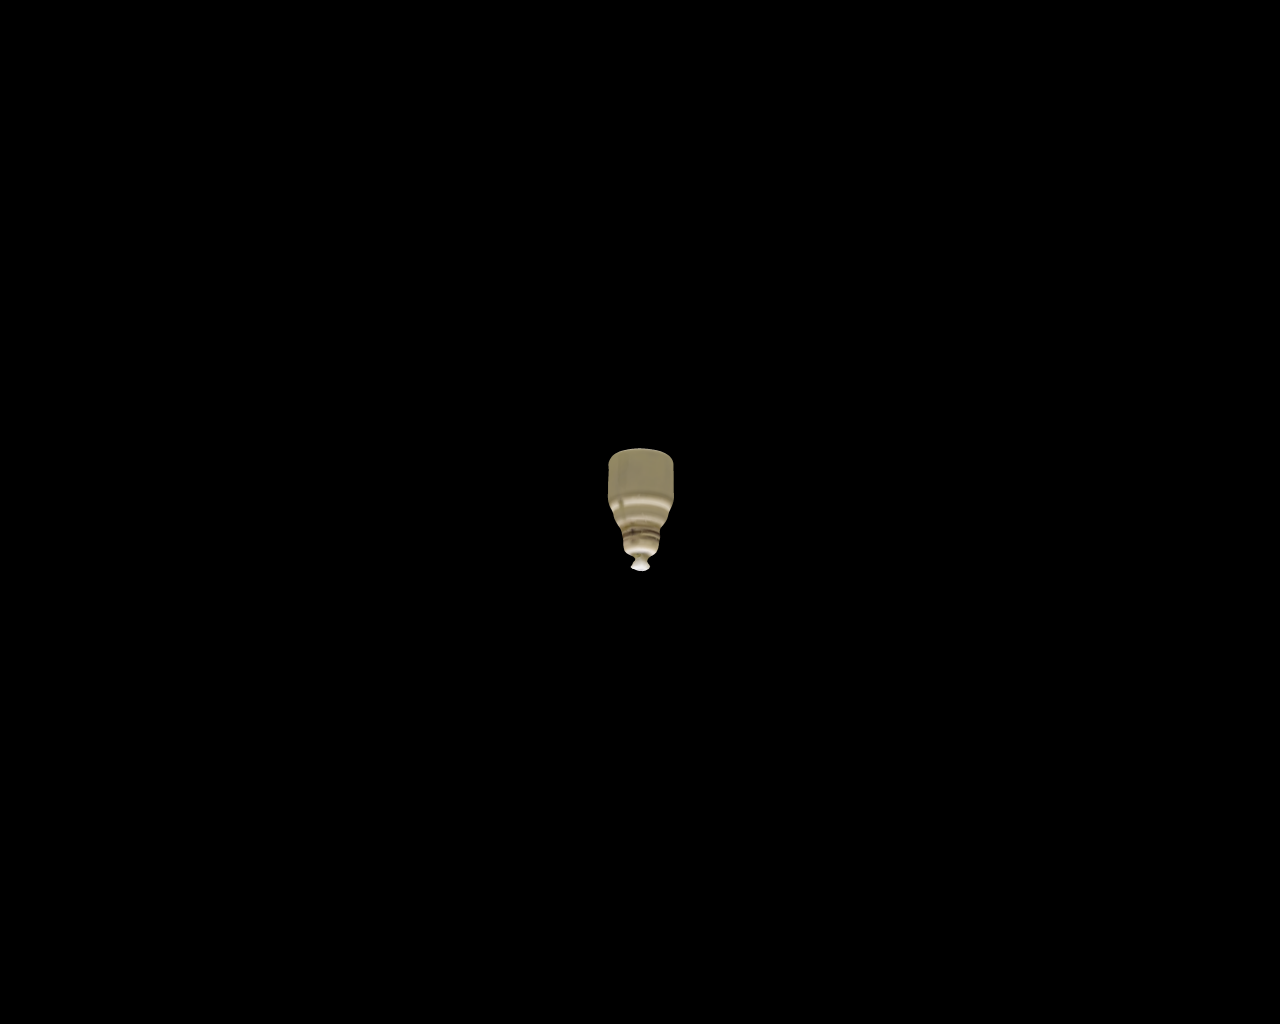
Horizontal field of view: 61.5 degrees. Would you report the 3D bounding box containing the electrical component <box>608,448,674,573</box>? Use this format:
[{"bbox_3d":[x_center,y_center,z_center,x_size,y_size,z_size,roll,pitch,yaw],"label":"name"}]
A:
[{"bbox_3d":[0.001,-0.003,0.650,0.040,0.078,0.040,0,-18,0],"label":"electrical component"}]
